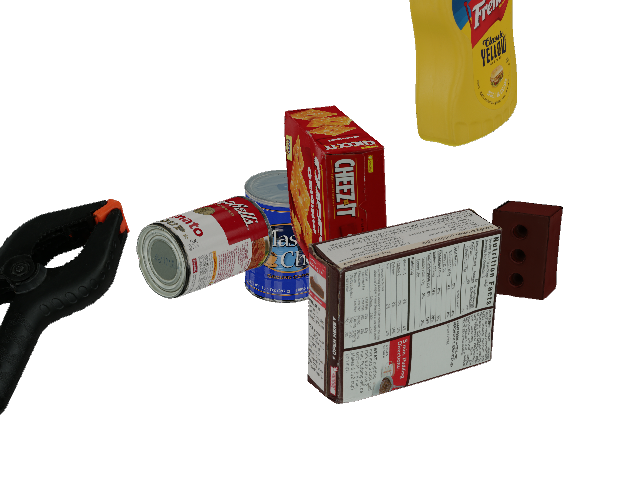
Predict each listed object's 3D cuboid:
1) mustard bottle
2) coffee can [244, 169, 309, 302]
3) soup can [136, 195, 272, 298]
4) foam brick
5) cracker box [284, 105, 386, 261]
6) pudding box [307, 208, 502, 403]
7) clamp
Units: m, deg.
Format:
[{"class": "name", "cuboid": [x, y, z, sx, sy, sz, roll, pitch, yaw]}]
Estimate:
[{"class": "mustard bottle", "cuboid": [0.101, -0.171, 0.758, 0.058, 0.191, 0.096, 18, 39, 37]}, {"class": "coffee can", "cuboid": [-0.045, -0.006, 1.358, 0.103, 0.140, 0.103, 2, 26, -1]}, {"class": "soup can", "cuboid": [-0.101, 0.005, 0.932, 0.069, 0.068, 0.102, 0, 15, 44]}, {"class": "foam brick", "cuboid": [0.181, 0.008, 0.947, 0.053, 0.078, 0.051, 8, 16, 24]}, {"class": "cracker box", "cuboid": [0.014, -0.046, 1.168, 0.072, 0.164, 0.214, -7, 20, -9]}, {"class": "pudding box", "cuboid": [0.048, 0.037, 0.614, 0.113, 0.090, 0.039, -13, 27, -28]}, {"class": "clamp", "cuboid": [-0.199, 0.029, 0.682, 0.120, 0.039, 0.171, 28, 53, 18]}]
